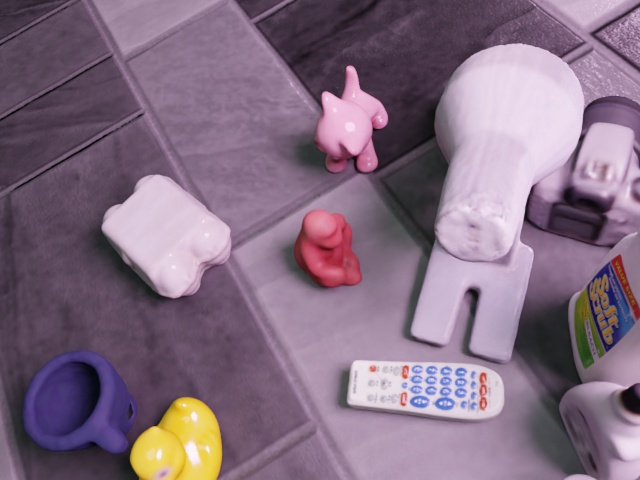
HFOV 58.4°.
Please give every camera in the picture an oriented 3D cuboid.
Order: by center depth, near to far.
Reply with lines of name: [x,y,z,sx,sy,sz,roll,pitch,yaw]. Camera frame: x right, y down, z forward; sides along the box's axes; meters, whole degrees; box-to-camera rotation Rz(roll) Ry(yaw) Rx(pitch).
camera: [0.288,-0.072,0.551,0.142,0.101,0.137,17,68,22]

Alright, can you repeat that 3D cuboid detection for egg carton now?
egg carton: [-0.175,-0.006,0.649,0.150,0.069,0.107,36,76,27]

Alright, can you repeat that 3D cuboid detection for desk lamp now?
desk lamp: [0.146,-0.025,0.496,0.117,0.214,0.203,11,66,19]

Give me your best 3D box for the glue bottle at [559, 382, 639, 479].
glue bottle: [0.215,0.133,0.419,0.037,0.173,0.078,-17,60,5]

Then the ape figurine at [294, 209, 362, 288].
ape figurine: [0.005,0.002,0.587,0.076,0.092,0.078,17,68,22]

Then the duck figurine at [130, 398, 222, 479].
duck figurine: [-0.138,0.194,0.525,0.077,0.086,0.104,1,63,15]

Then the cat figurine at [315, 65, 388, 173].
cat figurine: [0.031,-0.133,0.637,0.067,0.118,0.128,3,64,16]

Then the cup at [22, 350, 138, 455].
cup: [-0.210,0.169,0.551,0.117,0.095,0.092,30,74,26]
